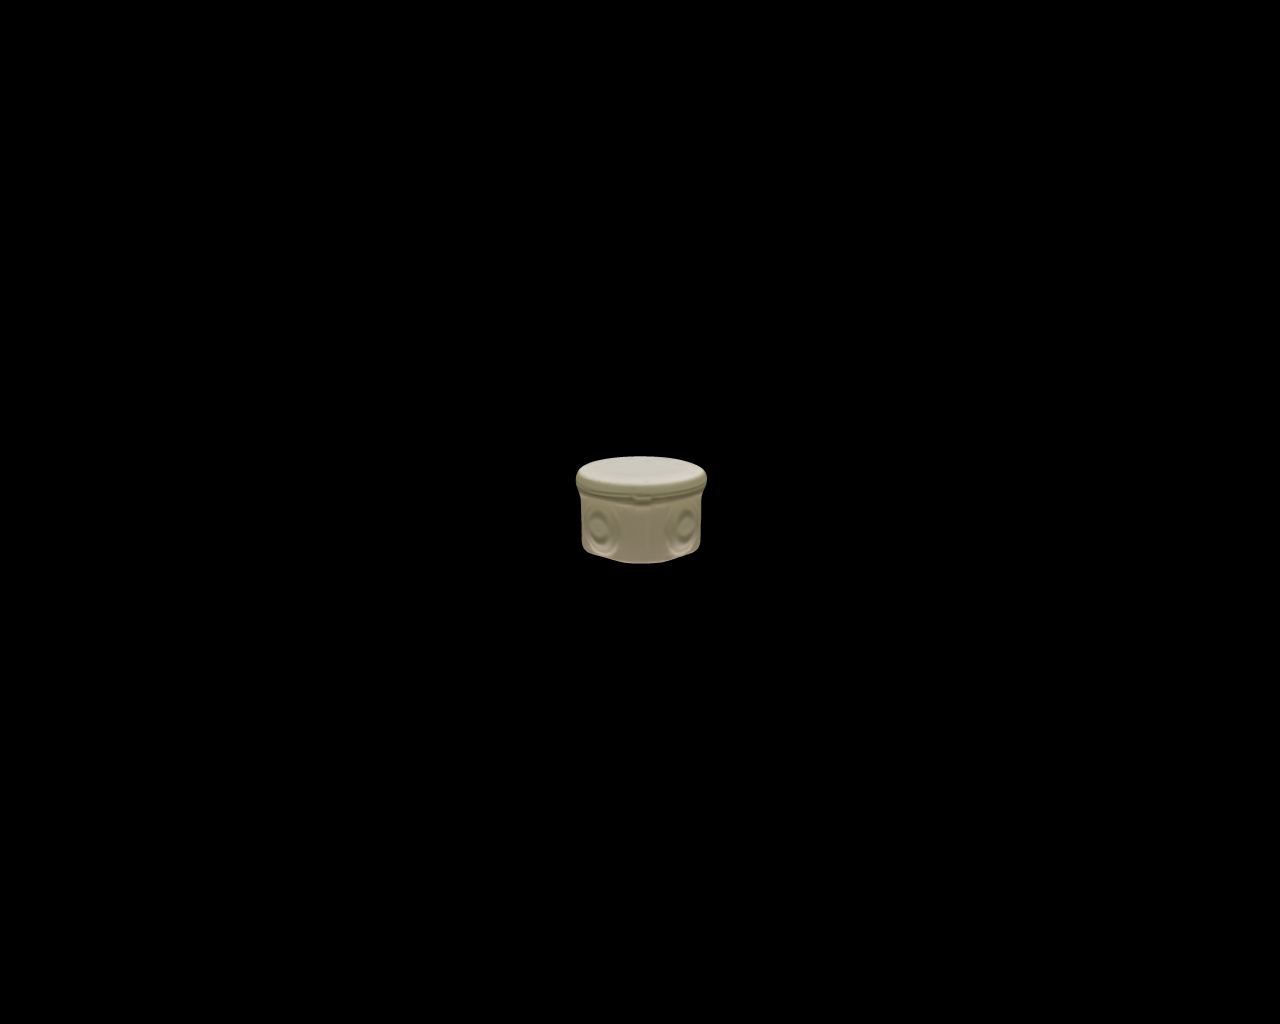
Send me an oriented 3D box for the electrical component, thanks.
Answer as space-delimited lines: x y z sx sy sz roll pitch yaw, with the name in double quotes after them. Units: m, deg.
0.001 -0.003 0.650 0.080 0.051 0.080 0 15 0 "electrical component"
